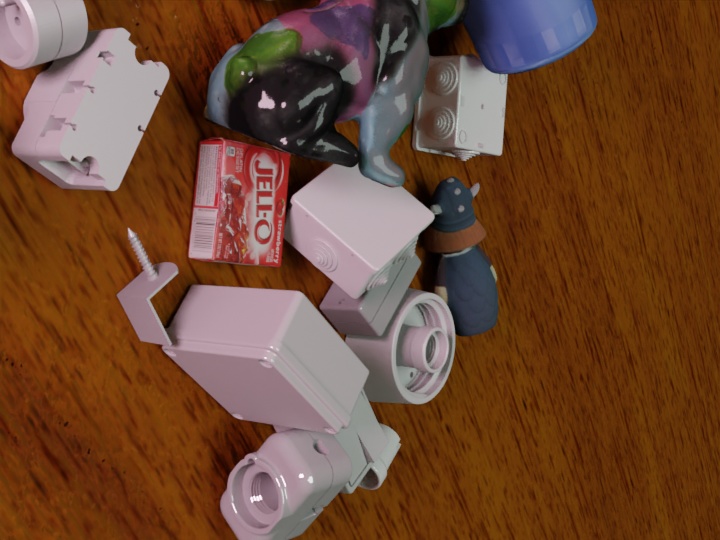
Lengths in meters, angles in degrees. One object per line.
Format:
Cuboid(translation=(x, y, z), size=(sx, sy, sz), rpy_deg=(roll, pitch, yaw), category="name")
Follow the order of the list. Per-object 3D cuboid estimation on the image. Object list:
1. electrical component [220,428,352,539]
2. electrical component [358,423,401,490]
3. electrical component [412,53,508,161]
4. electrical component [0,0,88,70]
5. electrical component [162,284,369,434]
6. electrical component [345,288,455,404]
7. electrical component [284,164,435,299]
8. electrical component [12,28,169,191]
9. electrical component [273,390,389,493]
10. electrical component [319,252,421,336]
Cuboid(translation=(-0.059, 0.163, 0.807), size=(0.059, 0.053, 0.095), rpy_deg=(-5, 140, -52), category="electrical component")
Cuboid(translation=(0.011, 0.162, 0.941), size=(0.046, 0.040, 0.040), rpy_deg=(-53, 132, -41), category="electrical component")
Cuboid(translation=(0.095, -0.152, 1.004), size=(0.100, 0.048, 0.099), rpy_deg=(1, 93, -52), category="electrical component")
Cuboid(translation=(-0.189, -0.193, 0.627), size=(0.074, 0.052, 0.138), rpy_deg=(-33, 119, -46), category="electrical component")
Cuboid(translation=(-0.067, 0.063, 0.772), size=(0.108, 0.109, 0.056), rpy_deg=(52, 52, -42), category="electrical component")
Cuboid(translation=(0.043, 0.068, 0.954), size=(0.108, 0.060, 0.108), rpy_deg=(-9, 101, -52), category="electrical component")
Cuboid(translation=(-0.004, -0.036, 0.856), size=(0.100, 0.100, 0.048), rpy_deg=(-43, 170, -41), category="electrical component")
Cuboid(translation=(-0.168, -0.098, 0.663), size=(0.050, 0.056, 0.089), rpy_deg=(41, 63, -47), category="electrical component")
Cuboid(translation=(-0.020, 0.136, 0.879), size=(0.061, 0.061, 0.096), rpy_deg=(-50, 131, -37), category="electrical component")
Cuboid(translation=(0.000, 0.000, 0.901), size=(0.075, 0.047, 0.083), rpy_deg=(52, 54, -35), category="electrical component")
